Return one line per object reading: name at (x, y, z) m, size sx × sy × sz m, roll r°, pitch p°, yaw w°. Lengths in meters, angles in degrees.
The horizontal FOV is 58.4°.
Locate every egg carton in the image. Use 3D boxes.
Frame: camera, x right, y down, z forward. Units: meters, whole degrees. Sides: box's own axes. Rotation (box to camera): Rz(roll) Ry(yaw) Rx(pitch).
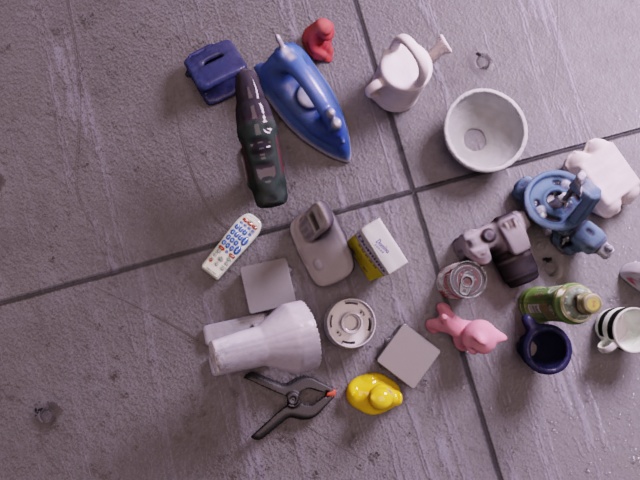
egg carton at (0.560, -0.124, 1.141) m, size 0.107 × 0.069 × 0.150 m, roll -34°, pitch 87°, yaw -7°

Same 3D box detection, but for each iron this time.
iron at (-0.014, -0.267, 1.080) m, size 0.119 × 0.141 × 0.258 m, roll -37°, pitch 87°, yaw -7°

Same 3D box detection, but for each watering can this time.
watering can at (0.164, -0.325, 1.073) m, size 0.101 × 0.194 × 0.173 m, roll 37°, pitch 82°, yaw 1°

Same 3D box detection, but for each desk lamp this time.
desk lamp at (-0.105, 0.181, 0.984) m, size 0.203 × 0.213 × 0.118 m, roll -13°, pitch 84°, yaw -5°

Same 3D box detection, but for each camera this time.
camera at (0.350, 0.025, 1.092) m, size 0.143 × 0.100 × 0.137 m, roll -24°, pitch 85°, yaw -6°

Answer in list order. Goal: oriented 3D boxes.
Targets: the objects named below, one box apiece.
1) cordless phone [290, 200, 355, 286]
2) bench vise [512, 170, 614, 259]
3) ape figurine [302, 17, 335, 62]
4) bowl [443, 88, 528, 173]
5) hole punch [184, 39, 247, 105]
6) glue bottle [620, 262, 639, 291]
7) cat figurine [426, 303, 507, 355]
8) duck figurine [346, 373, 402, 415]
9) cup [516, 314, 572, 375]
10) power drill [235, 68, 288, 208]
cordless phone at (0.009, 0.004, 1.028) m, size 0.094 × 0.185 × 0.147 m, roll -27°, pitch 86°, yaw -6°
bench vise at (0.475, -0.060, 1.051) m, size 0.207 × 0.219 × 0.121 m, roll 28°, pitch 82°, yaw 0°
ape figurine at (0.003, -0.401, 1.122) m, size 0.076 × 0.092 × 0.078 m, roll 35°, pitch 82°, yaw 1°
bowl at (0.316, -0.207, 1.130) m, size 0.167 × 0.074 × 0.167 m, roll 1°, pitch 83°, yaw -4°
hole punch at (-0.201, -0.330, 1.099) m, size 0.109 × 0.091 × 0.101 m, roll -29°, pitch 86°, yaw -7°
glue bottle at (0.642, 0.069, 1.071) m, size 0.078 × 0.173 × 0.037 m, roll 34°, pitch 82°, yaw 1°
cat figurine at (0.272, 0.169, 1.061) m, size 0.128 × 0.117 × 0.067 m, roll 29°, pitch 82°, yaw 0°
duck figurine at (0.102, 0.286, 1.051) m, size 0.104 × 0.086 × 0.077 m, roll 5°, pitch 83°, yaw -3°
cup at (0.403, 0.192, 1.079) m, size 0.092 × 0.095 × 0.118 m, roll -32°, pitch 86°, yaw -7°
power drill at (-0.108, -0.163, 1.027) m, size 0.075 × 0.208 × 0.230 m, roll -13°, pitch 84°, yaw -5°
